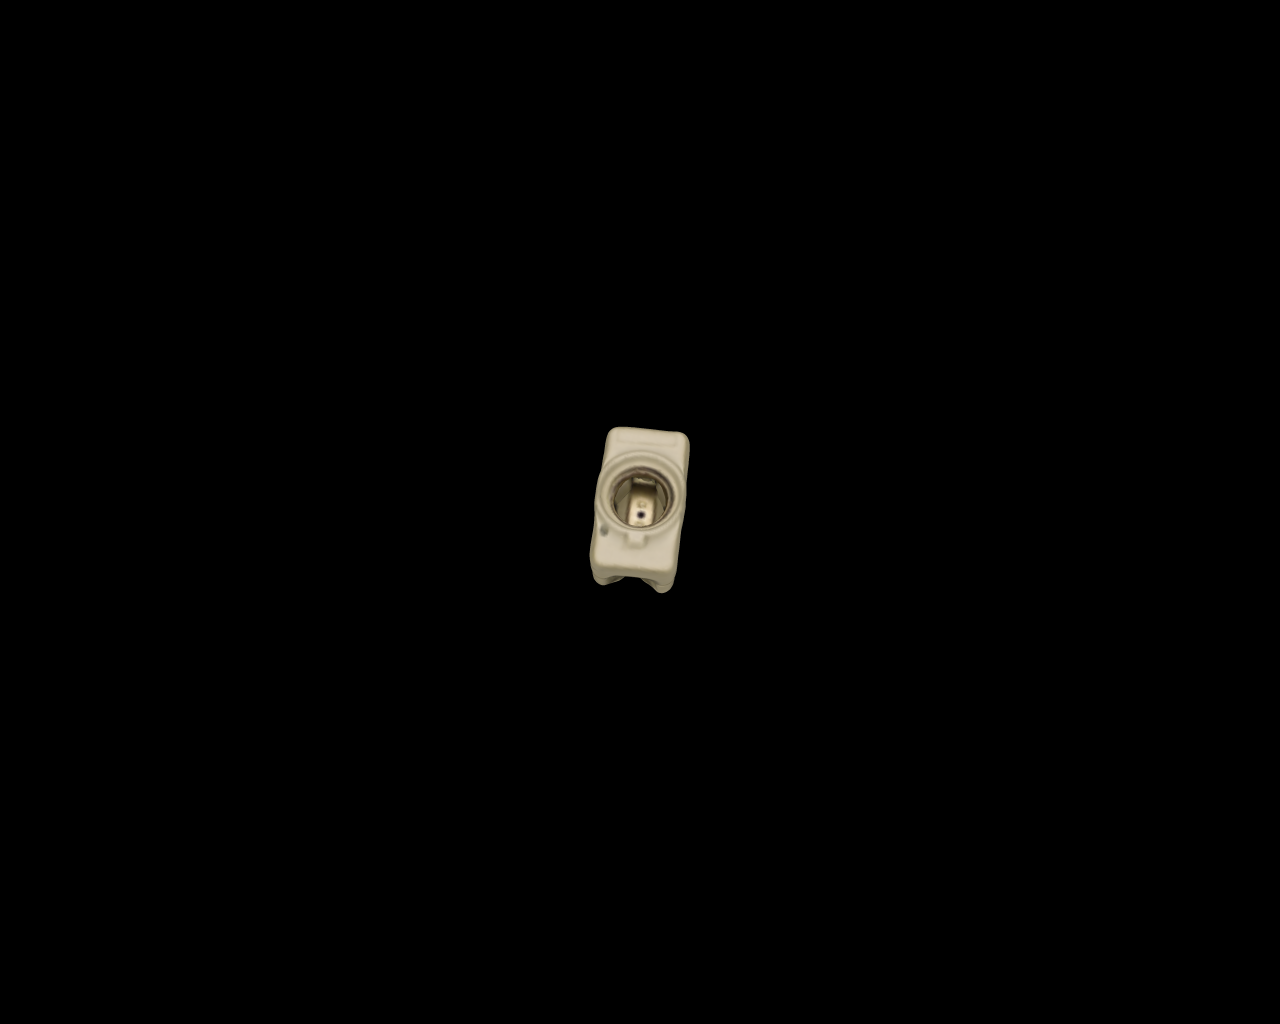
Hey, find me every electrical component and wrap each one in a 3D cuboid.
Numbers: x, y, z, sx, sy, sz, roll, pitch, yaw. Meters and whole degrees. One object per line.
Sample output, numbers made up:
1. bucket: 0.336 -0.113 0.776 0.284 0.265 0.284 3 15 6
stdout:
1. electrical component: 0.001 -0.003 0.650 0.050 0.089 0.055 7 -19 2
